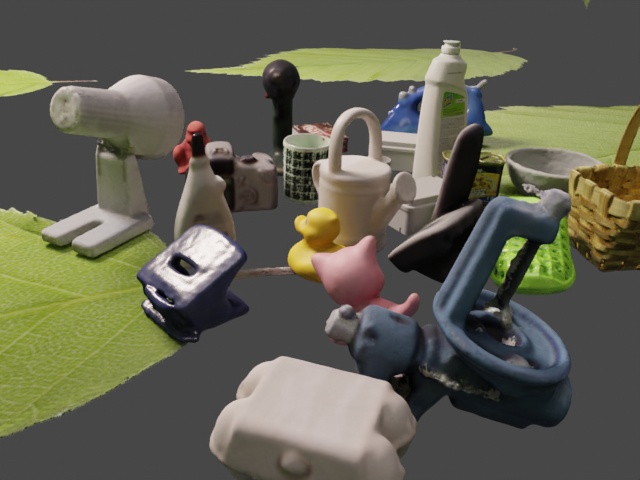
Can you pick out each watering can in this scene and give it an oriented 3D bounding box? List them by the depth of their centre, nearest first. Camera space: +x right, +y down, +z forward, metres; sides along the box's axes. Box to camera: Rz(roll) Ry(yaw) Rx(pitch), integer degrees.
[{"bbox_3d":[0.054,-0.081,0.778,0.172,0.194,0.101,14,29,22],"label":"watering can"}]

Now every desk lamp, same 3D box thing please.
[{"bbox_3d":[-0.286,-0.116,0.798,0.117,0.214,0.204,13,28,21],"label":"desk lamp"}]

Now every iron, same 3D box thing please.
[{"bbox_3d":[0.251,-0.284,1.268,0.258,0.141,0.118,-2,27,-9],"label":"iron"}]

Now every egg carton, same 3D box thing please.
[{"bbox_3d":[-0.004,0.151,0.444,0.150,0.069,0.107,10,27,15],"label":"egg carton"}]

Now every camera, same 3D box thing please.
[{"bbox_3d":[-0.146,-0.114,0.934,0.143,0.101,0.136,-4,27,-12],"label":"camera"}]

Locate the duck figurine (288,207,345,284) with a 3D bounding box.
[{"bbox_3d":[0.007,0.003,0.727,0.104,0.086,0.078,21,32,33],"label":"duck figurine"}]

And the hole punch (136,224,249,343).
[{"bbox_3d":[-0.140,0.044,0.626,0.101,0.091,0.108,-21,35,-39],"label":"hole punch"}]

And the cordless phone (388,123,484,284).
[{"bbox_3d":[0.159,-0.052,0.738,0.093,0.185,0.148,17,30,28],"label":"cordless phone"}]

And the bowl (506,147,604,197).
[{"bbox_3d":[0.399,-0.102,0.986,0.167,0.075,0.167,2,26,-1],"label":"bowl"}]

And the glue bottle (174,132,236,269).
[{"bbox_3d":[-0.148,-0.050,0.723,0.078,0.173,0.037,-12,30,-26],"label":"glue bottle"}]

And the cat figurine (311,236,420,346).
[{"bbox_3d":[0.050,0.056,0.586,0.067,0.118,0.127,-22,35,-40],"label":"cat figurine"}]

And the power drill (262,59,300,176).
[{"bbox_3d":[-0.070,-0.230,1.054,0.075,0.208,0.229,1,26,-2],"label":"power drill"}]

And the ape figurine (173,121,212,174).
[{"bbox_3d":[-0.229,-0.174,1.059,0.077,0.092,0.076,11,27,17],"label":"ape figurine"}]

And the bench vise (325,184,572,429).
[{"bbox_3d":[0.115,0.063,0.462,0.207,0.220,0.121,-4,27,-12],"label":"bench vise"}]
